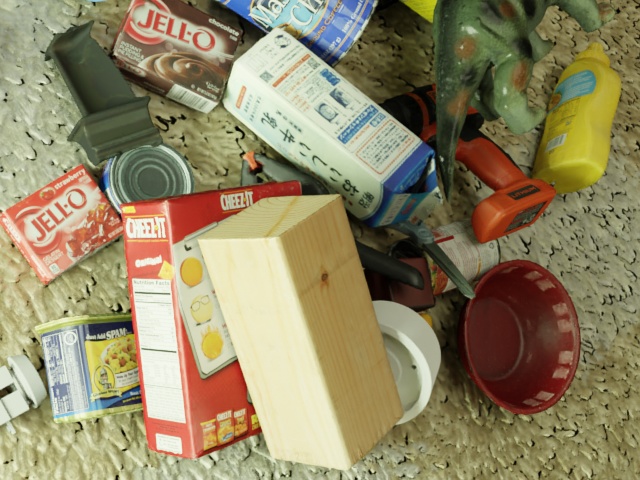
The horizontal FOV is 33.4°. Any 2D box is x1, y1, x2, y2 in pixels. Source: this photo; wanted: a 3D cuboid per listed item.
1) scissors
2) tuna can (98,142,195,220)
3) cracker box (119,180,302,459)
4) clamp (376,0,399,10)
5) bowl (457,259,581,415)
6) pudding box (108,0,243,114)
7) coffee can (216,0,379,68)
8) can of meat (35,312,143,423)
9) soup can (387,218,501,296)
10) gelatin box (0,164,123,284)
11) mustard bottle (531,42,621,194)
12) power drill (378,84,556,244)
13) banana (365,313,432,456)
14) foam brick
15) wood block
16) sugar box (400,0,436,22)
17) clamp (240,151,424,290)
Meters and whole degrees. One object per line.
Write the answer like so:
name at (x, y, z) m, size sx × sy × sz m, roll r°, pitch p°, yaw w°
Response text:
scissors at (0.083, -0.006, 1.063) m, size 0.096 × 0.016 × 0.202 m, roll 0°, pitch 36°, yaw -11°
tuna can at (-0.161, -0.050, 0.995) m, size 0.086 × 0.034 × 0.086 m, roll 9°, pitch 71°, yaw -27°
cracker box at (-0.083, 0.063, 0.928) m, size 0.163 × 0.072 × 0.214 m, roll -12°, pitch 98°, yaw -49°
clamp at (0.112, -0.325, 1.225) m, size 0.171 × 0.039 × 0.120 m, roll -11°, pitch 88°, yaw -34°
bowl at (0.199, 0.103, 1.127) m, size 0.161 × 0.055 × 0.162 m, roll 6°, pitch 80°, yaw -31°
pudding box at (-0.142, -0.186, 1.043) m, size 0.113 × 0.039 × 0.090 m, roll 25°, pitch 64°, yaw -20°
coffee can at (-0.025, -0.253, 1.090) m, size 0.140 × 0.103 × 0.102 m, roll 31°, pitch 63°, yaw -18°
can of meat at (-0.185, 0.108, 0.907) m, size 0.101 × 0.058 × 0.084 m, roll 1°, pitch 76°, yaw -56°
soup can at (0.130, 0.020, 1.114) m, size 0.102 × 0.069 × 0.068 m, roll -17°, pitch 84°, yaw -32°
gelatin box at (-0.229, -0.014, 0.949) m, size 0.089 × 0.030 × 0.073 m, roll -37°, pitch 94°, yaw -32°
mustard bottle at (0.305, -0.151, 1.245) m, size 0.058 × 0.096 × 0.191 m, roll 27°, pitch 64°, yaw -20°
power drill at (0.143, -0.086, 1.122) m, size 0.184 × 0.057 × 0.188 m, roll -19°, pitch 62°, yaw -37°
banana at (0.057, 0.156, 1.039) m, size 0.037 × 0.069 × 0.197 m, roll 25°, pitch 52°, yaw 27°
foam brick at (0.068, 0.052, 1.065) m, size 0.051 × 0.078 × 0.053 m, roll -3°, pitch 77°, yaw -33°
wood block at (-0.012, 0.075, 0.884) m, size 0.090 × 0.090 × 0.206 m, roll -35°, pitch 115°, yaw -45°
sugar box at (0.092, -0.307, 1.130) m, size 0.175 × 0.048 × 0.093 m, roll 20°, pitch 75°, yaw -47°
clamp at (-0.007, 0.001, 1.026) m, size 0.164 × 0.036 × 0.210 m, roll -25°, pitch 80°, yaw 8°
